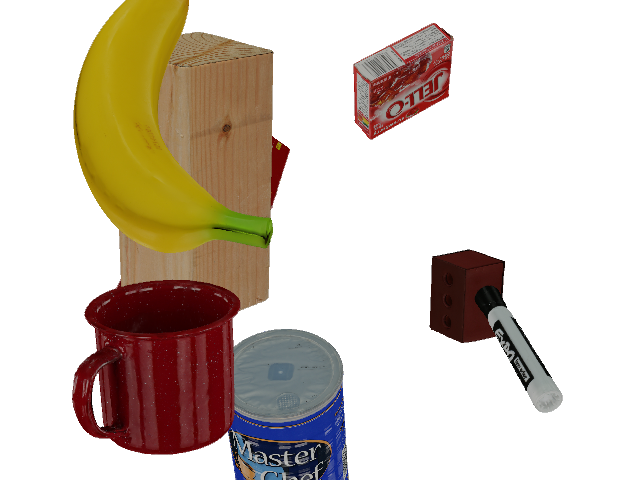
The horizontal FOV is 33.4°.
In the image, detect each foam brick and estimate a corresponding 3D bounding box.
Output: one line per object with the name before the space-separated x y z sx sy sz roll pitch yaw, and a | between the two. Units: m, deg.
foam brick | 0.143 0.054 1.043 0.051 0.078 0.053 -11 19 -33

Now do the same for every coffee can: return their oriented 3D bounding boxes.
coffee can | -0.029 0.161 0.914 0.103 0.140 0.103 -3 38 2

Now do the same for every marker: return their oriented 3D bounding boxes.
marker | 0.131 0.069 0.722 0.020 0.020 0.121 0 33 -15

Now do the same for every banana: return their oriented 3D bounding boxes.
banana | -0.077 -0.057 0.482 0.069 0.037 0.198 -6 46 -17

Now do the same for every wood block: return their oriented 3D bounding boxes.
wood block | -0.098 -0.048 0.834 0.090 0.206 0.090 22 29 39

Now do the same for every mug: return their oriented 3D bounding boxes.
mug | -0.101 0.081 0.644 0.093 0.081 0.117 11 21 33

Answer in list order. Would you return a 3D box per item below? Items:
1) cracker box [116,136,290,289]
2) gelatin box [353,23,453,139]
cracker box | -0.130 -0.014 1.153 0.072 0.214 0.164 36 24 -12
gelatin box | 0.072 -0.137 0.923 0.089 0.030 0.073 -29 -31 -17
